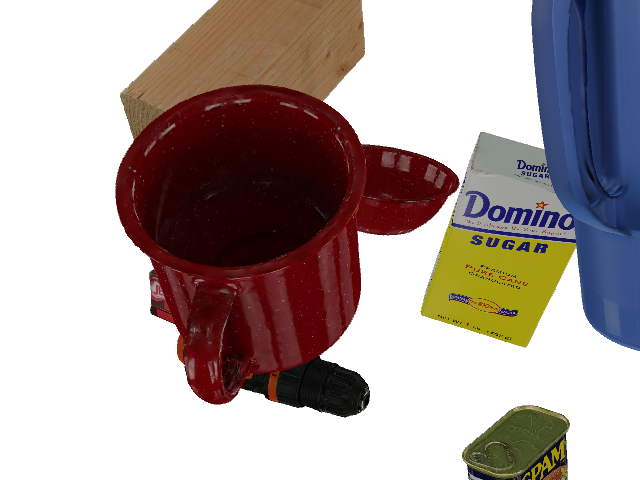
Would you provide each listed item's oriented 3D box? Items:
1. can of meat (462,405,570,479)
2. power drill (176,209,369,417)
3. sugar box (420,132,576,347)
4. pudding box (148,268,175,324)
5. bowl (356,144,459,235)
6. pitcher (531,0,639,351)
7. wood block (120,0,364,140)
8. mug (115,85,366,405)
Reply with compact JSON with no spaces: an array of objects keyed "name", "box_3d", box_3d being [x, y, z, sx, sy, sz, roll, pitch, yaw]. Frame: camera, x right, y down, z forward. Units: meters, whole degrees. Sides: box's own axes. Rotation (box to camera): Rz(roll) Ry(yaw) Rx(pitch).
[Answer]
[{"name":"can of meat","box_3d":[0.170,0.203,0.909,0.058,0.084,0.101,13,31,41]},{"name":"power drill","box_3d":[-0.026,0.047,0.931,0.185,0.187,0.057,15,0,21]},{"name":"sugar box","box_3d":[0.140,0.005,0.809,0.093,0.048,0.176,16,-39,5]},{"name":"pudding box","box_3d":[-0.047,0.029,0.723,0.090,0.039,0.113,20,29,27]},{"name":"bowl","box_3d":[0.060,-0.048,1.106,0.162,0.055,0.162,6,23,-3]},{"name":"pitcher","box_3d":[0.183,-0.062,0.563,0.149,0.243,0.145,-6,22,5]},{"name":"wood block","box_3d":[-0.057,-0.138,0.875,0.091,0.205,0.090,25,-32,24]},{"name":"mug","box_3d":[-0.028,0.009,0.415,0.093,0.117,0.081,5,-36,10]}]
